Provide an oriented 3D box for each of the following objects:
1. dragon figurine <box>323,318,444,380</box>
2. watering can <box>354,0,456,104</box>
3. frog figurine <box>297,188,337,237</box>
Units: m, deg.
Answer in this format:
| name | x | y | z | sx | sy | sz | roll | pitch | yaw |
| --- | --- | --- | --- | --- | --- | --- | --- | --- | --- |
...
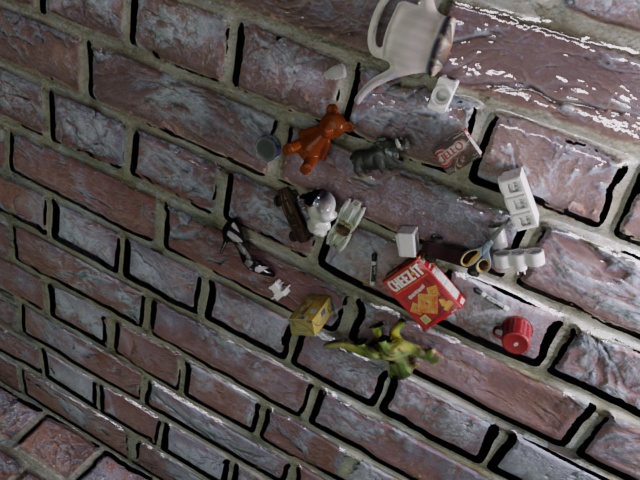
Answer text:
| name | x | y | z | sx | sy | sz | roll | pitch | yaw |
| --- | --- | --- | --- | --- | --- | --- | --- | --- | --- |
| dragon figurine | 0.231 | 0.409 | 1.798 | 0.407 | 0.125 | 0.240 | -18 | 113 | 32 |
| watering can | 0.225 | -0.499 | 1.372 | 0.225 | 0.106 | 0.340 | 24 | 120 | 13 |
| frog figurine | 0.005 | -0.084 | 1.671 | 0.138 | 0.124 | 0.156 | 14 | 140 | 50 |
